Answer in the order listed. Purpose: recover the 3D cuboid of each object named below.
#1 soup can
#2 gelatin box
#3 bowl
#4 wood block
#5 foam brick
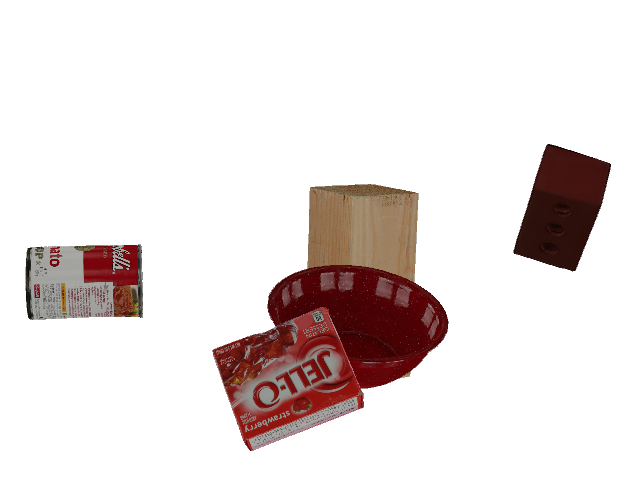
[{"bbox_3d":[-0.215,0.038,0.977,0.102,0.068,0.068,-1,0,-11],"label":"soup can"},{"bbox_3d":[-0.023,0.097,0.752,0.089,0.073,0.030,-21,-29,-5],"label":"gelatin box"},{"bbox_3d":[0.031,0.084,0.959,0.162,0.055,0.162,5,28,-3],"label":"bowl"},{"bbox_3d":[0.044,0.045,1.184,0.090,0.206,0.091,-5,12,-34],"label":"wood block"},{"bbox_3d":[0.188,-0.025,0.832,0.053,0.051,0.078,17,-40,11],"label":"foam brick"}]
